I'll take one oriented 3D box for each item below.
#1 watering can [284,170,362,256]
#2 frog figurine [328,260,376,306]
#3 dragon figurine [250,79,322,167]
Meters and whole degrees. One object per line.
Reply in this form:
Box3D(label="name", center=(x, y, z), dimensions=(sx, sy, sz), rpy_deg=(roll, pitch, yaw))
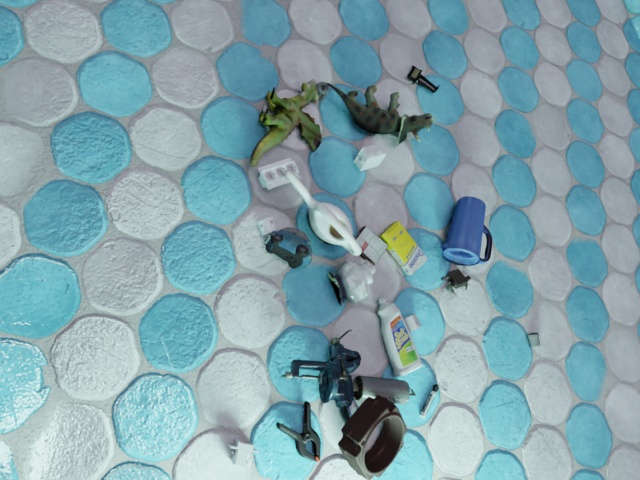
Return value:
Box3D(label="watering can", center=(0.005, -0.083, 1.644), dimensions=(0.104, 0.224, 0.347), rpy_deg=(-43, 93, -8))
Box3D(label="frog figurine", center=(0.121, 0.128, 1.683), dimensions=(0.160, 0.120, 0.139), rpy_deg=(-23, 65, -15))
Box3D(label="dragon figurine", center=(-0.093, -0.388, 1.765), dimensions=(0.241, 0.121, 0.417), rpy_deg=(21, 68, -24))
